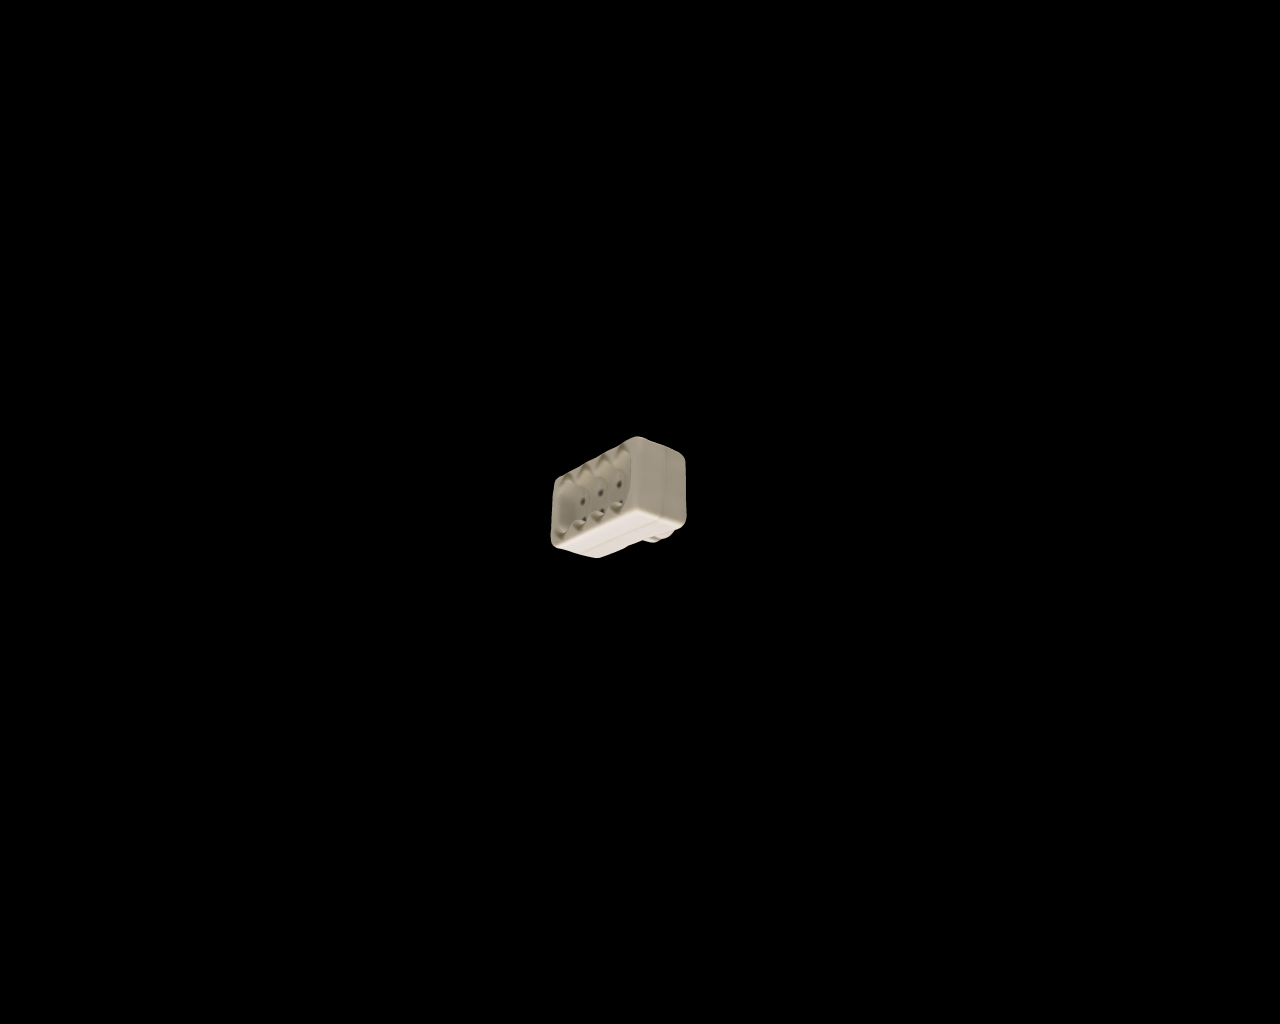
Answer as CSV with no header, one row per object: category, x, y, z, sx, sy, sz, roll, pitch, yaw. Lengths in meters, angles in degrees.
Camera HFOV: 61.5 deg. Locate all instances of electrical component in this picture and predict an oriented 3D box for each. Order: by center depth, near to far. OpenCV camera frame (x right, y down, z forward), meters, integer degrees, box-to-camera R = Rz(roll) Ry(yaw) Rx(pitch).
electrical component,0.001,-0.003,0.650,0.076,0.047,0.083,17,-27,-37
